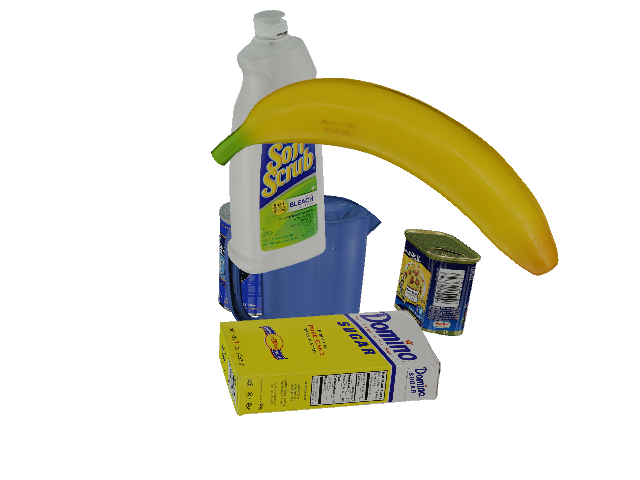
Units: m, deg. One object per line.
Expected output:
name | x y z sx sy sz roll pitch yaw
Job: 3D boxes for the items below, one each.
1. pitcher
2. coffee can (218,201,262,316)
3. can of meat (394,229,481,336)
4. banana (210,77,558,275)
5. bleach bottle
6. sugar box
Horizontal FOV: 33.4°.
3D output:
pitcher | -0.022 0.072 1.280 0.149 0.243 0.144 10 18 25
coffee can | -0.094 0.023 1.521 0.103 0.140 0.103 3 24 -1
can of meat | 0.118 0.043 1.099 0.057 0.084 0.102 5 15 -17
banana | 0.042 -0.045 0.582 0.198 0.070 0.037 20 10 10
bleach bottle | -0.049 -0.097 1.043 0.102 0.251 0.068 -16 31 -23
sugar box | 0.006 0.103 0.924 0.176 0.048 0.093 -5 28 -13
